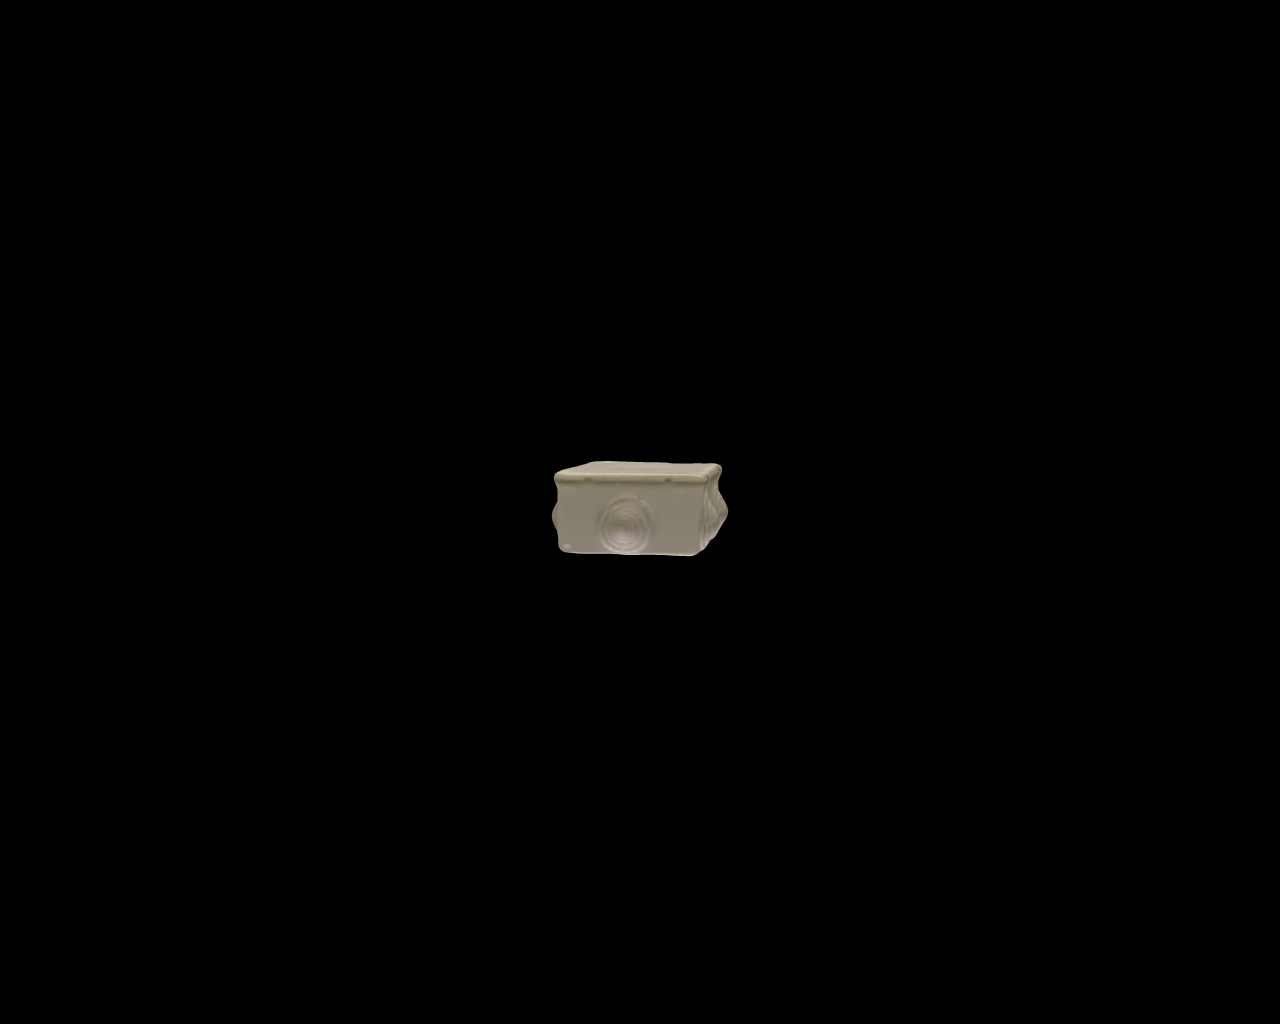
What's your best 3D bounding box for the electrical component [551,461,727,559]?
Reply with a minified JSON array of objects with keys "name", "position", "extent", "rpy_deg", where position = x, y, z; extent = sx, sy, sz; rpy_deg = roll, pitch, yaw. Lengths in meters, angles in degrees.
[{"name":"electrical component","position":[0.001,-0.003,0.650],"extent":[0.100,0.048,0.100],"rpy_deg":[1,7,11]}]
